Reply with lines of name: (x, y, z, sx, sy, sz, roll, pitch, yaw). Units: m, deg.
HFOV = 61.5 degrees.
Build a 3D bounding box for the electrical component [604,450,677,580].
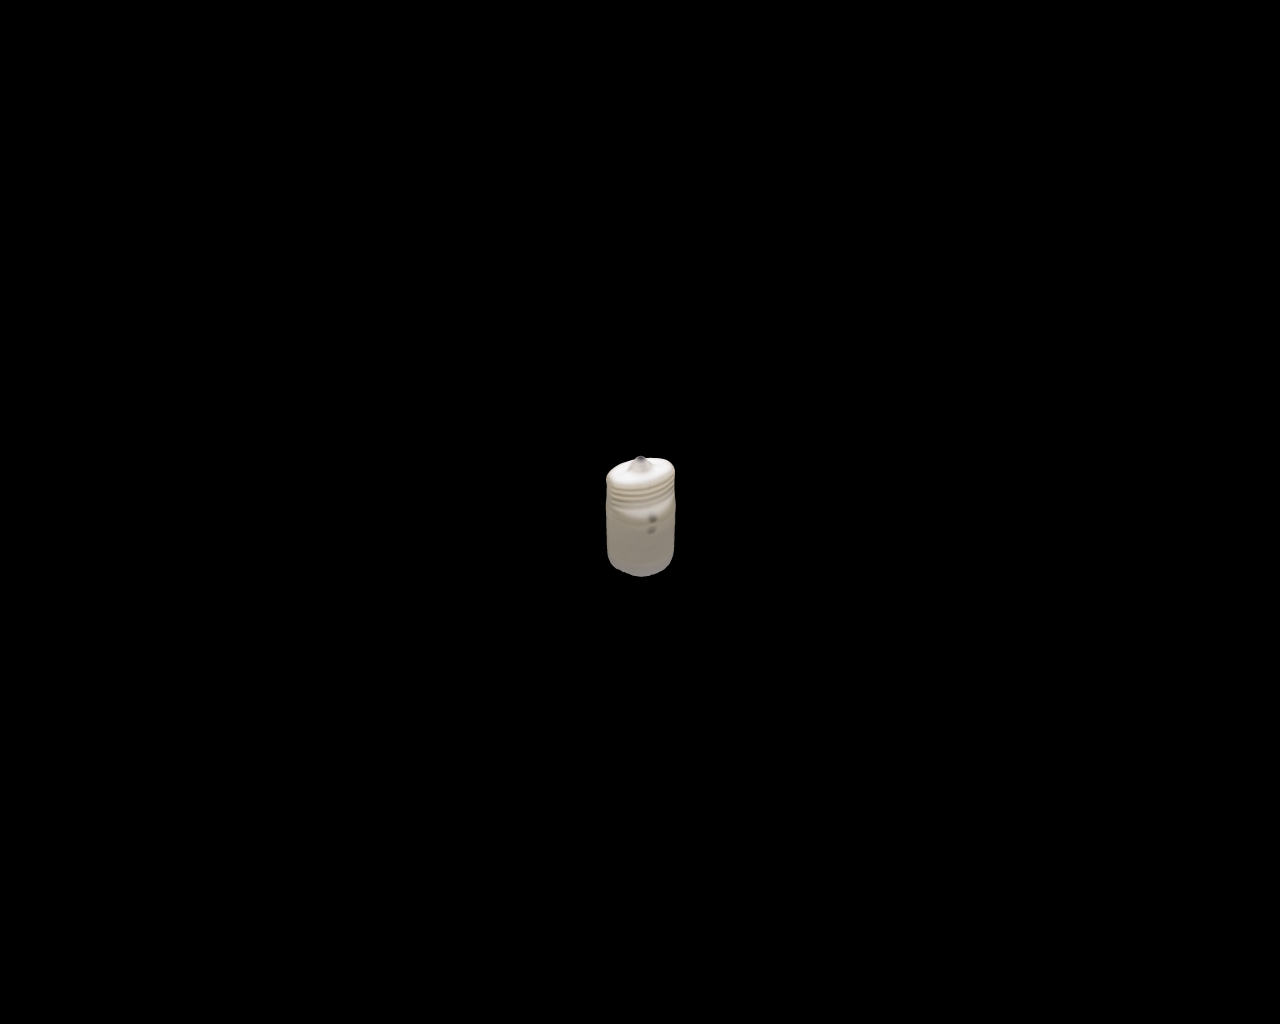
electrical component: (0.001, -0.003, 0.650, 0.043, 0.080, 0.043, 0, 40, 0)
